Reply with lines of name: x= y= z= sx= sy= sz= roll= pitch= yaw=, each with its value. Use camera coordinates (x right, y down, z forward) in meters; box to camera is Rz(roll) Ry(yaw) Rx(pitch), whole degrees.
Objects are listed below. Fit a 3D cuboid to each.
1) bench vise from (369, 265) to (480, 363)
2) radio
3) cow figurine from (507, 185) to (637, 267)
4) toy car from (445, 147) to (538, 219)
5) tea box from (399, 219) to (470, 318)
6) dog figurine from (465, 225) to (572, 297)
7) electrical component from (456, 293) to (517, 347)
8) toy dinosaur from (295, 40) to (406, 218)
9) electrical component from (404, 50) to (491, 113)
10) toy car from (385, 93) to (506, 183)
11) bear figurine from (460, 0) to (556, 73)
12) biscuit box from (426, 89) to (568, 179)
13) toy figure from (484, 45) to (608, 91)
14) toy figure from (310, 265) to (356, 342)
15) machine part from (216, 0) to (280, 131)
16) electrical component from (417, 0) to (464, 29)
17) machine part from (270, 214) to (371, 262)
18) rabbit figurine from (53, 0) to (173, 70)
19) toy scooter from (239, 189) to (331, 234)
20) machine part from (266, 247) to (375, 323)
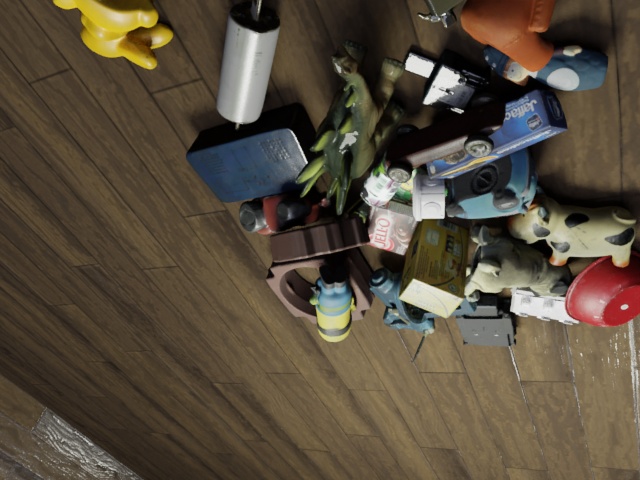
bench vise: x=0.219 y=0.132 z=1.091 sx=0.241 sy=0.129 sz=0.223 roll=-9 pitch=126 yaw=42
radio: x=-0.111 y=-0.147 z=0.961 sx=0.230 sy=0.073 sz=0.131 roll=-7 pitch=133 yaw=30
cow figurine: x=0.410 y=-0.022 z=0.881 sx=0.195 sy=0.085 sz=0.127 roll=3 pitch=134 yaw=14
toy car: x=0.285 y=-0.078 z=0.861 sx=0.103 sy=0.109 sz=0.162 roll=23 pitch=151 yaw=-30
tea box: x=0.208 y=0.042 z=0.965 sx=0.098 sy=0.170 sz=0.068 roll=23 pitch=139 yaw=-1
dog figurine: x=0.354 y=0.054 z=0.925 sx=0.191 sy=0.172 sz=0.121 roll=15 pitch=112 yaw=6
electrical component: x=0.349 y=0.167 z=1.129 sx=0.115 sy=0.058 sz=0.134 roll=-6 pitch=133 yaw=24
toy dinosaur: x=0.040 y=-0.142 z=0.812 sx=0.105 sy=0.198 sz=0.471 roll=27 pitch=173 yaw=12
electrical component: x=0.177 y=-0.231 z=0.775 sx=0.119 sy=0.048 sz=0.074 roll=22 pitch=139 yaw=-6
toy car: x=0.178 y=-0.142 z=0.775 sx=0.202 sy=0.089 sz=0.053 roll=-14 pitch=139 yaw=45
bear figurine: x=0.252 y=-0.317 z=0.624 sx=0.120 sy=0.132 sz=0.195 roll=41 pitch=113 yaw=28
biscuit box: x=0.250 y=-0.150 z=0.791 sx=0.063 sy=0.059 sz=0.203 roll=-5 pitch=167 yaw=-43
toy figure: x=0.297 y=-0.235 z=0.717 sx=0.155 sy=0.058 sz=0.064 roll=11 pitch=124 yaw=13
toy figure: x=0.024 y=0.128 z=1.060 sx=0.082 sy=0.089 sz=0.180 roll=15 pitch=142 yaw=13
machine part: x=-0.113 y=-0.267 z=0.826 sx=0.079 sy=0.079 sz=0.243 roll=22 pitch=139 yaw=-2
electrical component: x=0.152 y=-0.327 z=0.688 sx=0.078 sy=0.045 sz=0.102 roll=-38 pitch=120 yaw=14
machine part: x=-0.002 y=-0.003 z=0.970 sx=0.179 sy=0.179 sz=0.056 roll=-12 pitch=91 yaw=31
rabbit figurine: x=-0.310 y=-0.339 z=0.822 sx=0.162 sy=0.122 sz=0.173 roll=27 pitch=153 yaw=-22
toy scooter: x=-0.058 y=-0.057 z=1.017 sx=0.184 sy=0.135 sz=0.075 roll=-5 pitch=99 yaw=48
machine part: x=0.005 y=0.086 z=1.155 sx=0.201 sy=0.087 sz=0.201 roll=-11 pitch=129 yaw=30
